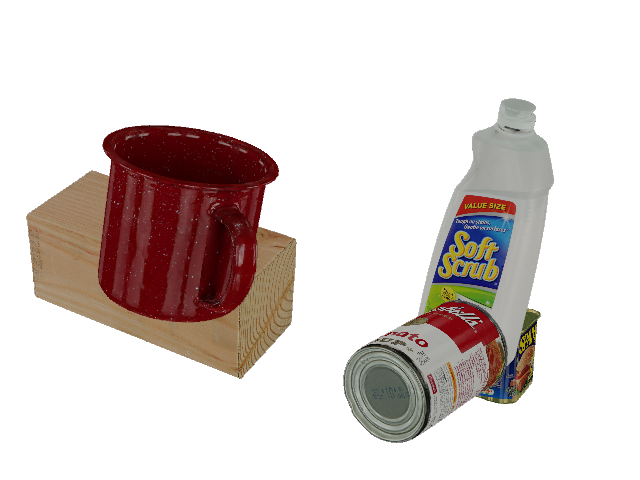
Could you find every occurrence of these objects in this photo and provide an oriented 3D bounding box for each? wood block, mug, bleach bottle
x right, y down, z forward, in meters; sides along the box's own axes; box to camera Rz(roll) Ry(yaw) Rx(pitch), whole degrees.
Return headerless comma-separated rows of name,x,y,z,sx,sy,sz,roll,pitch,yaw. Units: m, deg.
wood block,-0.133,0.024,0.893,0.206,0.090,0.090,18,36,21
mug,-0.068,-0.004,0.565,0.093,0.081,0.117,-6,27,-37
bleach bottle,0.146,-0.007,0.945,0.103,0.251,0.067,27,36,33

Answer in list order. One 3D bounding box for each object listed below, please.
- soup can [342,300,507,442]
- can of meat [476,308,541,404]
soup can,0.071,0.086,0.713,0.069,0.068,0.102,0,14,39
can of meat,0.206,0.126,1.190,0.058,0.084,0.101,8,14,25
